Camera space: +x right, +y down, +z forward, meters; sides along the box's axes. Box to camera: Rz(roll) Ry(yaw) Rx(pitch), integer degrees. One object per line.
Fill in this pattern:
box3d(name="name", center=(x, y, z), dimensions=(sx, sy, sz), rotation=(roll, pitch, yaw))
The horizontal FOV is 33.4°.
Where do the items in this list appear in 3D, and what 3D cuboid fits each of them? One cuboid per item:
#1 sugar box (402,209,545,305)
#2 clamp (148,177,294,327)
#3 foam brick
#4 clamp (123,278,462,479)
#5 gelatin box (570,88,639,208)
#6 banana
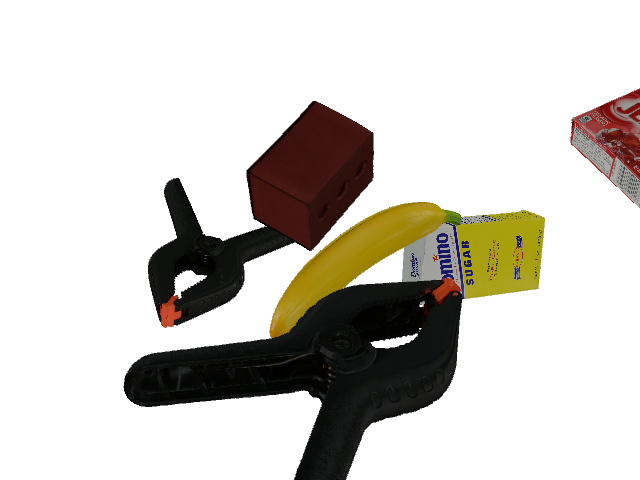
box3d(name="sugar box", center=(0.180, 0.019, 1.251), dimensions=(0.175, 0.093, 0.048), rotation=(-7, 17, -31))
box3d(name="clamp", center=(-0.121, 0.009, 1.069), dimensions=(0.165, 0.036, 0.209), rotation=(19, 39, 15))
box3d(name="foam brick", center=(-0.005, -0.043, 0.716), dimensions=(0.051, 0.078, 0.053), rotation=(28, -30, 22))
box3d(name="clamp", center=(0.011, 0.067, 0.487), dimensions=(0.171, 0.039, 0.120), rotation=(-21, 48, -28))
box3d(name="gelatin box", center=(0.244, -0.072, 0.802), dimensions=(0.073, 0.030, 0.089), rotation=(-24, 51, -16))
box3d(name="banana", center=(0.031, 0.020, 0.911), dimensions=(0.198, 0.069, 0.037), rotation=(-32, 43, 3))
